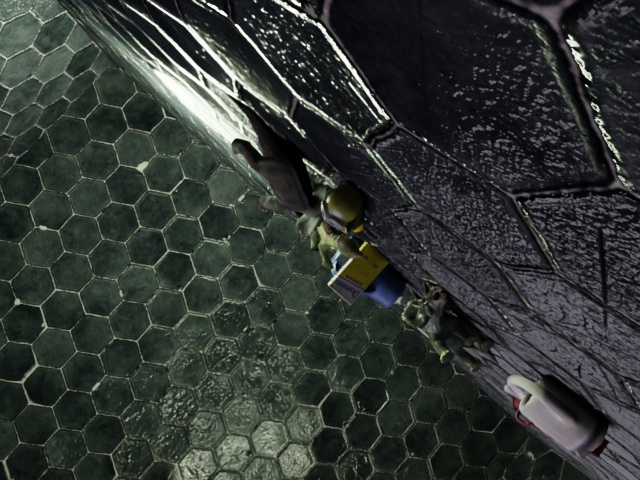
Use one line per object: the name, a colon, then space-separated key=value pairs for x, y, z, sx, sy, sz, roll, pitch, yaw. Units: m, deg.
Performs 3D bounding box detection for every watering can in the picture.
watering can: x=0.542 y=0.400 z=1.220 sx=0.226 sy=0.104 sz=0.343 roll=39 pitch=175 yaw=21

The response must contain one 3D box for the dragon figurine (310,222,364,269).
dragon figurine: x=0.005 y=-0.075 z=1.485 sx=0.418 sy=0.123 sz=0.237 roll=54 pitch=166 yaw=35
